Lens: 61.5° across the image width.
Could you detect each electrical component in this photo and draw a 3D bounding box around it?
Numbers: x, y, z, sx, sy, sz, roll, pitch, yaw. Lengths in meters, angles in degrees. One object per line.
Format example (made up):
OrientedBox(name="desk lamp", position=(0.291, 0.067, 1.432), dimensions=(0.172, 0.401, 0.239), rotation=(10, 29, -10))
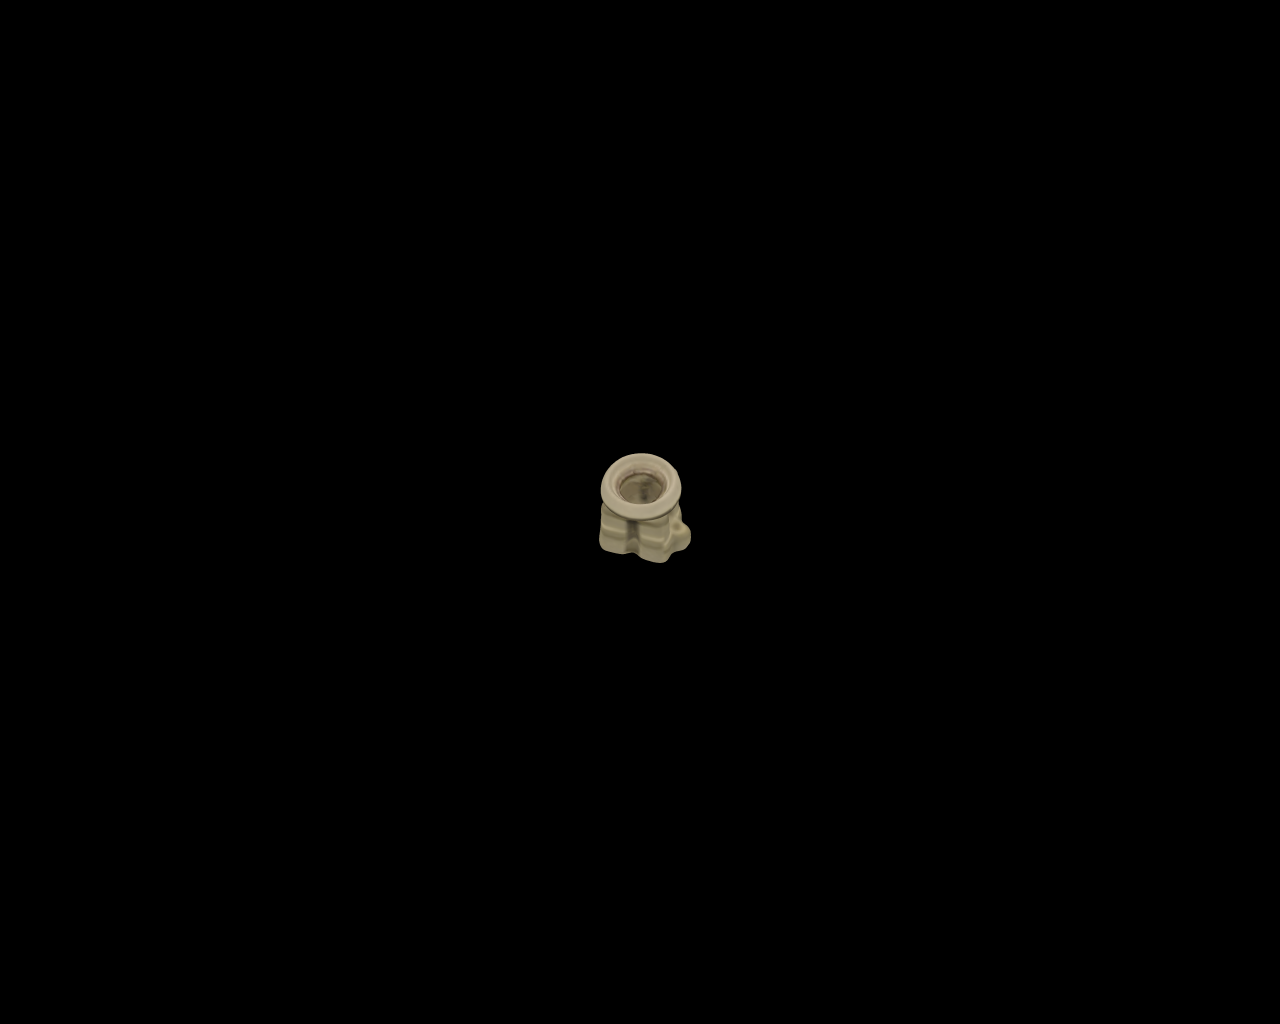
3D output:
OrientedBox(name="electrical component", position=(0.001, -0.003, 0.650), dimensions=(0.066, 0.048, 0.055), rotation=(12, -39, 10))
